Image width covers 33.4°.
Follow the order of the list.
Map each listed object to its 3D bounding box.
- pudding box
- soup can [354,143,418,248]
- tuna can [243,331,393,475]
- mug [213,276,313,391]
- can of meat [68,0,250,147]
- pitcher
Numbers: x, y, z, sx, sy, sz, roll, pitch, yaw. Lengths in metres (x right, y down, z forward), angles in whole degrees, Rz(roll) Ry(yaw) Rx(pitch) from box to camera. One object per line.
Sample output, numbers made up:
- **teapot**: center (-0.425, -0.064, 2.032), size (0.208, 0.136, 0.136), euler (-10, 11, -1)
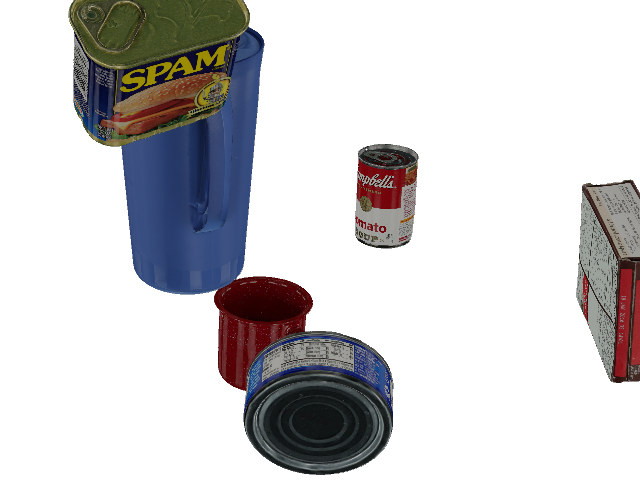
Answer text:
- **pudding box**: center (0.194, 0.024, 0.687), size (0.039, 0.090, 0.113), euler (-3, 27, 1)
- **soup can**: center (0.074, -0.051, 1.214), size (0.068, 0.102, 0.068), euler (2, 27, -1)
- **tuna can**: center (-0.001, 0.094, 0.607), size (0.086, 0.086, 0.033), euler (0, 38, 2)
- **mug**: center (-0.047, 0.095, 1.010), size (0.117, 0.081, 0.093), euler (24, 32, 36)
- **can of meat**: center (-0.100, -0.109, 0.648), size (0.102, 0.057, 0.084), euler (-21, -23, -23)
- **pitcher**: center (-0.118, -0.071, 0.975), size (0.145, 0.243, 0.149), euler (14, 31, 18)
